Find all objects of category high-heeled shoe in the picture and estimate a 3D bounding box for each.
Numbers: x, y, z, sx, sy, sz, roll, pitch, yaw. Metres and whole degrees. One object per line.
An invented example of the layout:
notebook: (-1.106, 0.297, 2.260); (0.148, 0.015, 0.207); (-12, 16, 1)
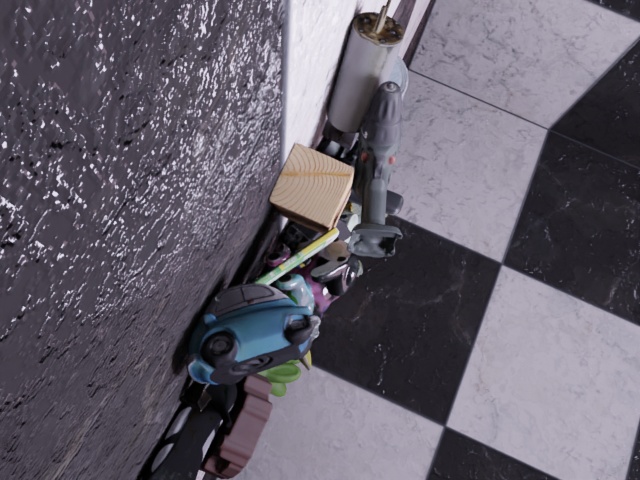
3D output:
high-heeled shoe: (-0.207, 0.299, 0.768); (0.249, 0.086, 0.145); (-48, -154, -8)

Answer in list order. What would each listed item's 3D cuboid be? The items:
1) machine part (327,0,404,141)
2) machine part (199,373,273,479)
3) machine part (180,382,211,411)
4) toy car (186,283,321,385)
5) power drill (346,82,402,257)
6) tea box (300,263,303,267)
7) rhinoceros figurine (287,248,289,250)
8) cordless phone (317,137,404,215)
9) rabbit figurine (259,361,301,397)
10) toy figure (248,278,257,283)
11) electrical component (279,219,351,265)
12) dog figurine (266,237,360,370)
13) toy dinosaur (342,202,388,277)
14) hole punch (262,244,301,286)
machine part: (0.064, -0.246, 0.807); (0.243, 0.079, 0.079); (109, 6, -53)
machine part: (-0.149, 0.282, 0.854); (0.179, 0.056, 0.179); (-40, -151, 28)
machine part: (-0.147, 0.161, 0.734); (0.084, 0.039, 0.138); (-101, -146, -86)
toy car: (-0.085, 0.102, 0.641); (0.109, 0.162, 0.103); (89, -20, -63)
power drill: (0.083, -0.090, 0.809); (0.232, 0.086, 0.207); (98, -8, -65)
tea box: (-0.063, 0.133, 1.153); (0.170, 0.068, 0.098); (-98, -158, -52)
rhinoceros figurine: (-0.015, -0.035, 1.127); (0.190, 0.073, 0.112); (111, 3, -50)
cordless phone: (0.078, -0.124, 0.996); (0.088, 0.184, 0.146); (104, 11, -51)
rabbit figurine: (-0.122, 0.261, 1.145); (0.170, 0.159, 0.121); (-33, 161, -55)
toy figure: (-0.117, 0.126, 0.832); (0.064, 0.057, 0.154); (-17, -144, 39)
electrical component: (-0.002, -0.003, 1.042); (0.115, 0.058, 0.134); (-45, 150, -2)
dog figurine: (-0.020, 0.118, 0.932); (0.109, 0.191, 0.219); (-128, -152, -50)
toy dinosaur: (0.055, -0.012, 1.380); (0.192, 0.131, 0.405); (-14, -145, 54)
hole punch: (-0.075, 0.098, 1.024); (0.142, 0.092, 0.115); (-60, 170, -32)
